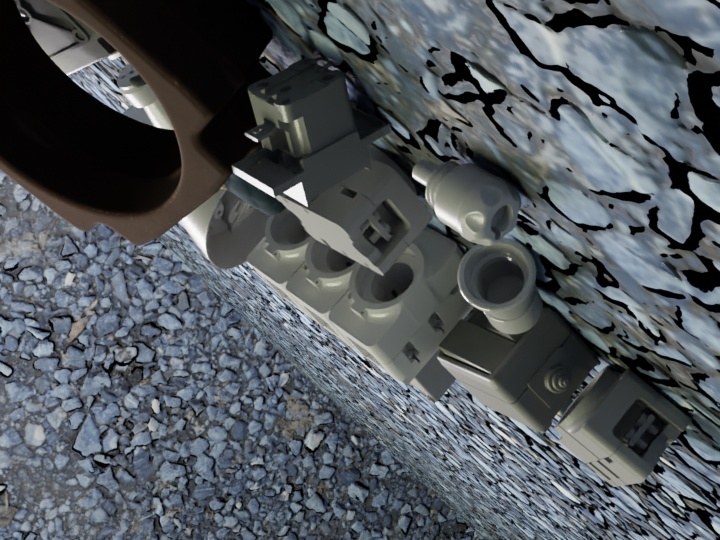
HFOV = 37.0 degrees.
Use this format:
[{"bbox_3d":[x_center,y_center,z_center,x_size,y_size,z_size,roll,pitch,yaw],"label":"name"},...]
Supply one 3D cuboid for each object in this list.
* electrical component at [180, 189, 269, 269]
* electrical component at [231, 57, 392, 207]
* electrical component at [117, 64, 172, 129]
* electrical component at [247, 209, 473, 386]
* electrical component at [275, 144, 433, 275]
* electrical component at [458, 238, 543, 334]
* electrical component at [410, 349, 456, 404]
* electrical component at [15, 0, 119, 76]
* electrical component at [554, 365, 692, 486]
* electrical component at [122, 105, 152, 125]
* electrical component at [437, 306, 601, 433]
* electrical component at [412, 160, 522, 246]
[{"bbox_3d":[-0.103,-0.058,0.879,0.064,0.099,0.099,45,172,17],"label":"electrical component"},{"bbox_3d":[-0.029,-0.077,0.584,0.042,0.081,0.063,32,145,44],"label":"electrical component"},{"bbox_3d":[-0.168,-0.147,0.893,0.045,0.045,0.055,30,166,49],"label":"electrical component"},{"bbox_3d":[0.000,0.000,0.754,0.150,0.089,0.061,32,167,43],"label":"electrical component"},{"bbox_3d":[-0.003,-0.044,0.669,0.050,0.055,0.089,48,169,-36],"label":"electrical component"},{"bbox_3d":[0.085,0.013,0.626,0.044,0.044,0.065,37,174,26],"label":"electrical component"},{"bbox_3d":[0.052,0.066,0.937,0.062,0.061,0.096,31,166,48],"label":"electrical component"},{"bbox_3d":[-0.212,-0.188,0.719,0.109,0.056,0.108,-10,134,43],"label":"electrical component"},{"bbox_3d":[0.162,0.098,0.680,0.056,0.050,0.089,40,171,10],"label":"electrical component"},{"bbox_3d":[-0.168,-0.116,0.982,0.108,0.060,0.108,40,171,8],"label":"electrical component"},{"bbox_3d":[0.101,0.056,0.691,0.061,0.061,0.096,44,170,-21],"label":"electrical component"},{"bbox_3d":[0.050,-0.039,0.545,0.061,0.035,0.035,36,170,40],"label":"electrical component"}]
